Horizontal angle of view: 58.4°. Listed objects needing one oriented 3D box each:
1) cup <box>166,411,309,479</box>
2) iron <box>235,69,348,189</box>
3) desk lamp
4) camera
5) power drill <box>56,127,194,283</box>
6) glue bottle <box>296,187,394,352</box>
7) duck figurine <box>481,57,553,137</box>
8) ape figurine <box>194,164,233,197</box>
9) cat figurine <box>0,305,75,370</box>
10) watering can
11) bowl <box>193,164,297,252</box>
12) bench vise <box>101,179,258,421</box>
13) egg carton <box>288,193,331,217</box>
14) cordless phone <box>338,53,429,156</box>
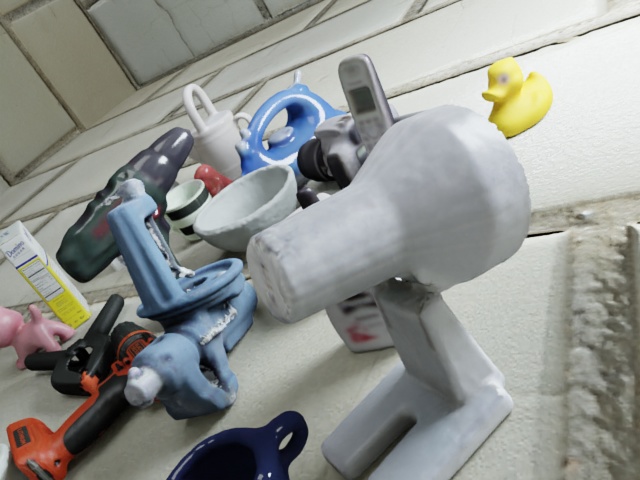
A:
[{"bbox_3d":[-0.040,0.181,0.389,0.118,0.095,0.091,-42,29,-20],"label":"cup"},{"bbox_3d":[-0.068,-0.167,0.955,0.118,0.142,0.259,0,40,45],"label":"iron"},{"bbox_3d":[0.057,0.043,0.393,0.203,0.214,0.117,-41,29,-19],"label":"desk lamp"},{"bbox_3d":[0.035,-0.141,0.852,0.136,0.101,0.143,2,41,47],"label":"camera"},{"bbox_3d":[-0.208,-0.003,0.747,0.230,0.209,0.075,-44,30,-23],"label":"power drill"},{"bbox_3d":[0.024,0.025,0.501,0.078,0.173,0.037,-20,29,21],"label":"glue bottle"},{"bbox_3d":[0.249,-0.195,0.740,0.105,0.086,0.077,-40,28,-18],"label":"duck figurine"},{"bbox_3d":[-0.187,-0.091,1.003,0.076,0.092,0.077,-36,27,-8],"label":"ape figurine"},{"bbox_3d":[-0.465,0.135,0.876,0.127,0.118,0.067,-20,29,20],"label":"cat figurine"},{"bbox_3d":[-0.214,-0.209,1.117,0.173,0.194,0.100,-30,27,2],"label":"watering can"},{"bbox_3d":[-0.096,-0.034,0.833,0.167,0.075,0.167,-24,28,14],"label":"bowl"},{"bbox_3d":[-0.142,0.054,0.570,0.121,0.220,0.207,-27,27,8],"label":"bench vise"},{"bbox_3d":[0.006,0.002,0.673,0.107,0.069,0.150,-38,28,-13],"label":"egg carton"},{"bbox_3d":[0.101,-0.145,0.696,0.147,0.185,0.094,-5,37,41],"label":"cordless phone"}]
